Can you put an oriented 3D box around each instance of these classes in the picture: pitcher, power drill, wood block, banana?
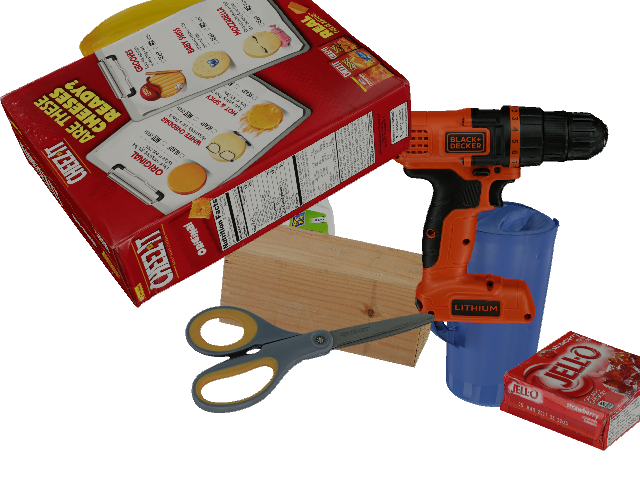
[{"bbox_3d":[0.208,0.080,1.324,0.149,0.243,0.144,7,20,15],"label":"pitcher"},{"bbox_3d":[0.151,-0.024,0.924,0.184,0.188,0.057,1,14,9],"label":"power drill"},{"bbox_3d":[0.010,0.051,1.091,0.206,0.091,0.090,12,22,12],"label":"wood block"},{"bbox_3d":[-0.103,-0.181,0.911,0.198,0.069,0.037,3,-33,-1],"label":"banana"}]

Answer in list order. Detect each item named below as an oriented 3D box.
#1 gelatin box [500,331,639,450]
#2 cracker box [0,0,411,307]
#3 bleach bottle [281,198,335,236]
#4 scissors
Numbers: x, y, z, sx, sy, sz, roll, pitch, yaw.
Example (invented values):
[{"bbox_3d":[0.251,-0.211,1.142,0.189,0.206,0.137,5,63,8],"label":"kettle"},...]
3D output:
[{"bbox_3d":[0.169,0.093,0.682,0.073,0.030,0.089,19,26,37],"label":"gelatin box"},{"bbox_3d":[-0.072,-0.075,0.698,0.213,0.072,0.164,-31,53,-17],"label":"cracker box"},{"bbox_3d":[-0.020,-0.003,1.326,0.102,0.251,0.068,-8,22,-32],"label":"bleach bottle"},{"bbox_3d":[-0.017,0.069,0.836,0.201,0.096,0.016,-25,-28,-22],"label":"scissors"}]
